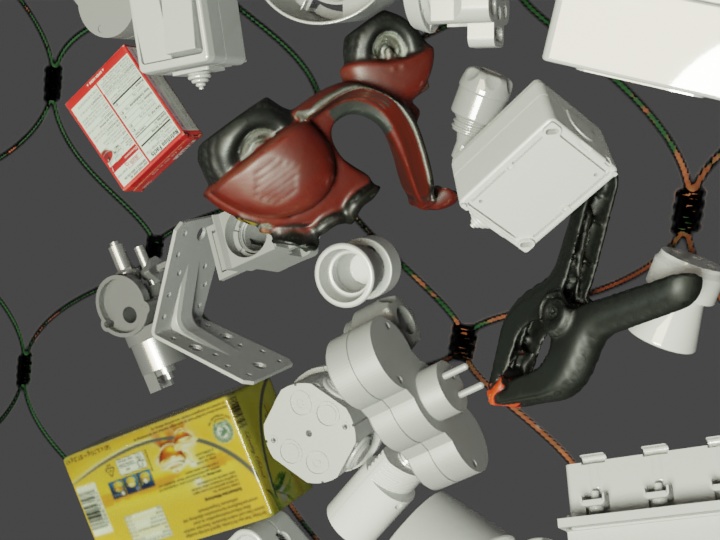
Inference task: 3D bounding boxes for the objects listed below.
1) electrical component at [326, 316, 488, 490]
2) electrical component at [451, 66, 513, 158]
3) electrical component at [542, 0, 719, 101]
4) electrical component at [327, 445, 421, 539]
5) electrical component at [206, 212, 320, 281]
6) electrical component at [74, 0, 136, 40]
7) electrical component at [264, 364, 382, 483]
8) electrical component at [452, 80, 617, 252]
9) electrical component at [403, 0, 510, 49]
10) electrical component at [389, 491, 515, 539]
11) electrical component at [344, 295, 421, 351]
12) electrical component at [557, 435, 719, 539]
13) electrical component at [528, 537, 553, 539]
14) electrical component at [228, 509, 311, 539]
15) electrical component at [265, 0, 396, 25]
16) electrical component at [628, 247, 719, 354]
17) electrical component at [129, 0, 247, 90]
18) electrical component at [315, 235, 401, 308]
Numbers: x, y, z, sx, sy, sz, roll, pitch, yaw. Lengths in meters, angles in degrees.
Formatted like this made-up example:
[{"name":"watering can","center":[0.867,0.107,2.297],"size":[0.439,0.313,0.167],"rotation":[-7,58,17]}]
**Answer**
[{"name":"electrical component","center":[0.047,0.084,0.720],"size":[0.074,0.052,0.138],"rotation":[-29,116,25]},{"name":"electrical component","center":[0.076,-0.102,0.712],"size":[0.035,0.035,0.061],"rotation":[27,111,19]},{"name":"electrical component","center":[0.174,-0.136,0.620],"size":[0.109,0.109,0.056],"rotation":[18,108,21]},{"name":"electrical component","center":[0.017,0.157,0.775],"size":[0.043,0.043,0.081],"rotation":[44,113,13]},{"name":"electrical component","center":[-0.066,-0.024,0.772],"size":[0.081,0.064,0.042],"rotation":[-22,74,26]},{"name":"electrical component","center":[-0.215,-0.230,0.804],"size":[0.052,0.074,0.138],"rotation":[-44,79,24]},{"name":"electrical component","center":[-0.026,0.112,0.784],"size":[0.080,0.051,0.080],"rotation":[4,100,24]},{"name":"electrical component","center":[0.103,-0.063,0.683],"size":[0.062,0.061,0.096],"rotation":[33,120,-26]},{"name":"electrical component","center":[0.062,-0.183,0.693],"size":[0.057,0.058,0.078],"rotation":[3,100,22]},{"name":"electrical component","center":[0.051,0.203,0.739],"size":[0.064,0.099,0.099],"rotation":[36,111,22]},{"name":"electrical component","center":[0.008,0.048,0.762],"size":[0.062,0.043,0.043],"rotation":[-28,86,27]},{"name":"electrical component","center":[0.194,0.145,0.676],"size":[0.121,0.079,0.063],"rotation":[-14,63,26]},{"name":"electrical component","center":[0.118,0.212,0.727],"size":[0.048,0.062,0.048],"rotation":[4,100,24]},{"name":"electrical component","center":[-0.083,0.231,0.824],"size":[0.053,0.059,0.095],"rotation":[47,114,11]},{"name":"electrical component","center":[-0.016,-0.213,0.720],"size":[0.099,0.064,0.099],"rotation":[4,100,24]},{"name":"electrical component","center":[0.197,0.018,0.669],"size":[0.045,0.045,0.055],"rotation":[23,107,20]},{"name":"electrical component","center":[-0.127,-0.179,0.778],"size":[0.062,0.061,0.096],"rotation":[-5,96,25]},{"name":"electrical component","center":[0.000,0.000,0.751],"size":[0.045,0.055,0.045],"rotation":[4,100,24]}]
